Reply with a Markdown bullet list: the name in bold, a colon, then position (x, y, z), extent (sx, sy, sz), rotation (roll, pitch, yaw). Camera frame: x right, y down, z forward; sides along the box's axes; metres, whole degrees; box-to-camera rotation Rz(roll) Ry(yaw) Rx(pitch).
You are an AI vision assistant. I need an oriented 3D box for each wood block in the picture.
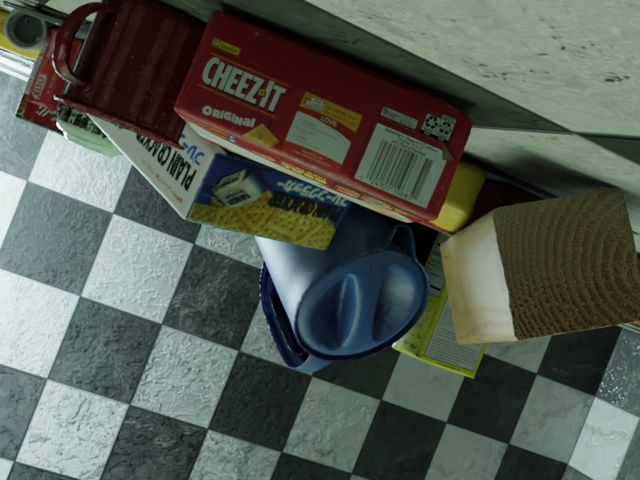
- **wood block**: position (0.156, 0.026, 0.787), extent (0.090, 0.090, 0.206), rotation (-9, 175, -4)

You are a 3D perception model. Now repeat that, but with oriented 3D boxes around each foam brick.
- **foam brick**: position (0.171, -0.014, 0.934), extent (0.078, 0.053, 0.051), rotation (22, 180, -26)

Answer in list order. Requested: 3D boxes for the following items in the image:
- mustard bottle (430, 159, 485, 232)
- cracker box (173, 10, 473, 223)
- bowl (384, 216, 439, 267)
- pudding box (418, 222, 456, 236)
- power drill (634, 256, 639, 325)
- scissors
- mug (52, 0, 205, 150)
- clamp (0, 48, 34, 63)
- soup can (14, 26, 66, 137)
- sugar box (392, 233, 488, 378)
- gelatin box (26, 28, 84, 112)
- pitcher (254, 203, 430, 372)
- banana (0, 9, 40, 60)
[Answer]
- **mustard bottle**: position (0.033, -0.066, 0.858), extent (0.191, 0.058, 0.096), rotation (21, -179, 0)
- **cracker box**: position (0.002, -0.073, 0.702), extent (0.164, 0.072, 0.213), rotation (23, -179, 0)
- **bowl**: position (0.063, 0.005, 1.123), extent (0.162, 0.162, 0.055), rotation (22, 158, 36)
- **pudding box**: position (0.085, -0.045, 0.964), extent (0.090, 0.039, 0.113), rotation (23, -168, -1)
- **power drill**: position (0.323, 0.050, 1.136), extent (0.187, 0.057, 0.185), rotation (22, 179, -44)
- **scissors**: position (-0.192, -0.179, 0.959), extent (0.202, 0.016, 0.096), rotation (22, 180, 37)
- **mug**: position (-0.127, -0.118, 0.707), extent (0.093, 0.081, 0.117), rotation (22, 180, 40)
- **clamp**: position (-0.322, -0.217, 1.241), extent (0.210, 0.036, 0.164), rotation (20, -173, -8)
- **soup can**: position (-0.268, -0.163, 1.112), extent (0.068, 0.102, 0.068), rotation (22, 180, 0)
- **sugar box**: position (0.145, 0.042, 1.061), extent (0.093, 0.176, 0.048), rotation (22, 178, -41)
- **gelatin box**: position (-0.253, -0.166, 1.028), extent (0.030, 0.073, 0.089), rotation (22, -171, -12)
- **pitcher**: position (-0.007, 0.001, 1.049), extent (0.243, 0.149, 0.145), rotation (-120, 9, -46)
- **banana**: position (-0.338, -0.229, 1.129), extent (0.197, 0.037, 0.070), rotation (21, 167, -40)
